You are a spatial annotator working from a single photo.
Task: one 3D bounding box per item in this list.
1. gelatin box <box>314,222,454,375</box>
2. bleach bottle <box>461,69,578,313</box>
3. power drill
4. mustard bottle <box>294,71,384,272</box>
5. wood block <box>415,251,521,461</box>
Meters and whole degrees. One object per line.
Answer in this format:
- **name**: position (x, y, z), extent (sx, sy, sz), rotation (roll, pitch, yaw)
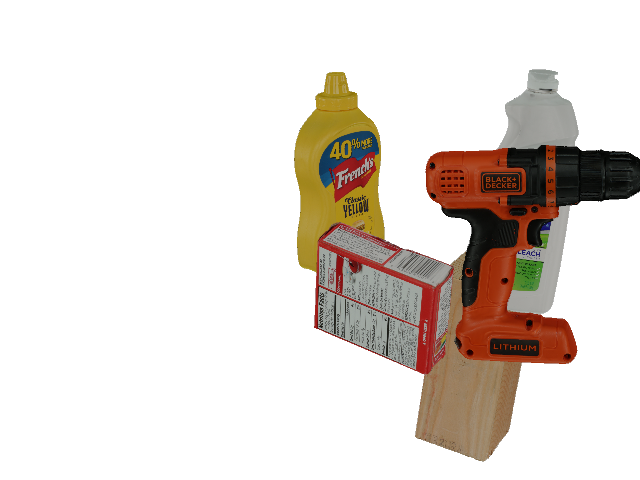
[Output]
- **gelatin box**: position (0.039, 0.037, 0.688), extent (0.089, 0.073, 0.030), rotation (22, 41, 27)
- **bleach bottle**: position (0.211, -0.053, 1.118), extent (0.103, 0.251, 0.068), rotation (9, 19, 16)
- **power drill**: position (0.185, 0.010, 0.924), extent (0.184, 0.188, 0.057), rotation (1, 13, 15)
- **mustard bottle**: position (0.018, -0.069, 1.052), extent (0.096, 0.192, 0.058), rotation (-16, 22, -36)
- **wood block**: position (0.176, 0.130, 1.210), extent (0.090, 0.206, 0.090), rotation (16, 23, 24)
